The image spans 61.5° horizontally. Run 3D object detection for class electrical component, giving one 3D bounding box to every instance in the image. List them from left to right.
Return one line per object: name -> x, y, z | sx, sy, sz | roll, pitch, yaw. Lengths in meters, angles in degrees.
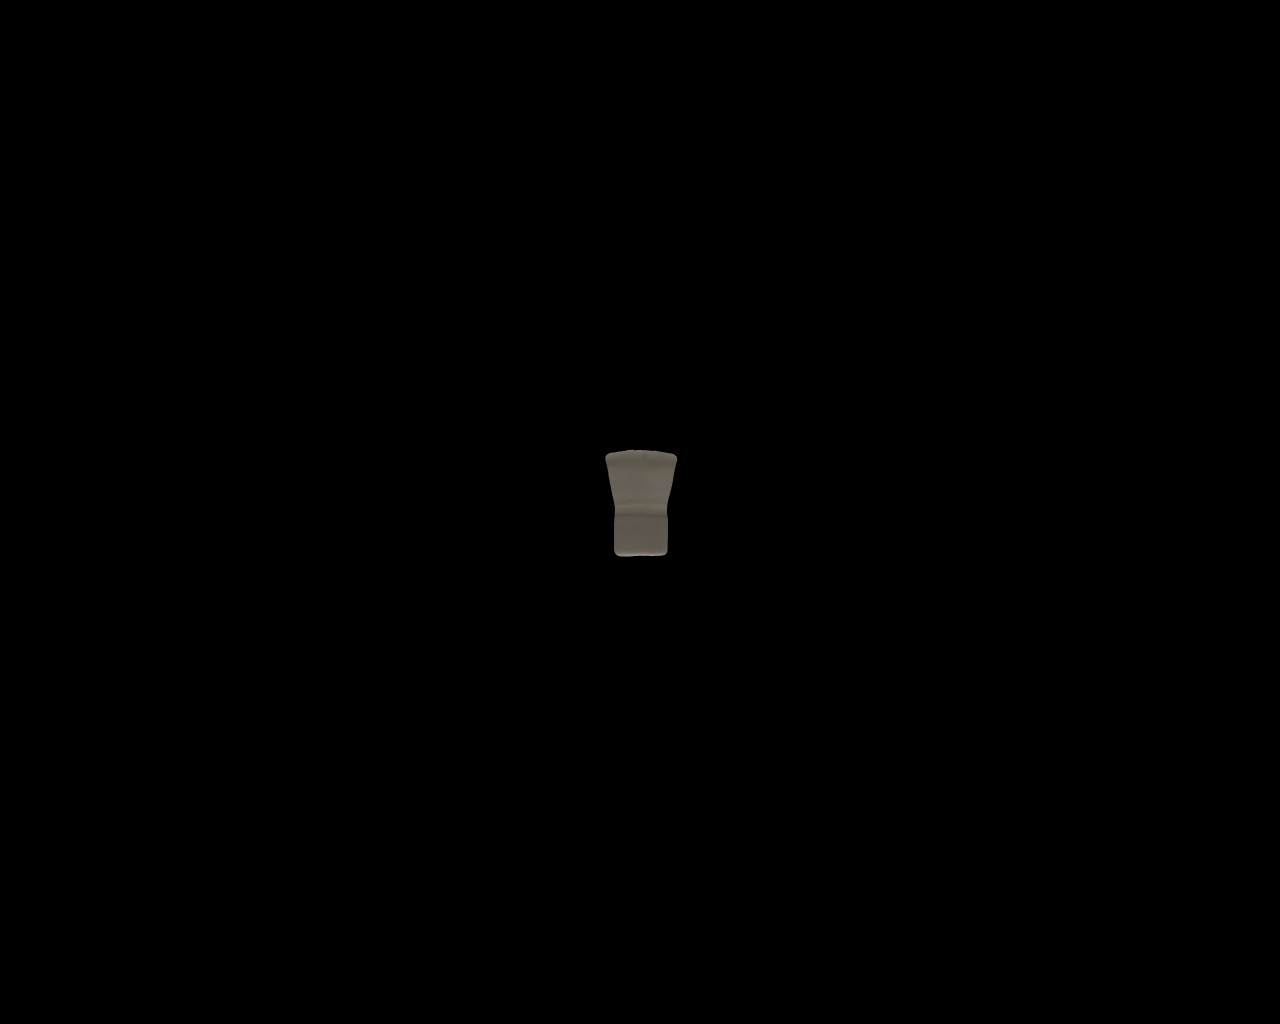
electrical component -> 0.001, -0.003, 0.650 | 0.044, 0.065, 0.044 | 0, -3, 0
